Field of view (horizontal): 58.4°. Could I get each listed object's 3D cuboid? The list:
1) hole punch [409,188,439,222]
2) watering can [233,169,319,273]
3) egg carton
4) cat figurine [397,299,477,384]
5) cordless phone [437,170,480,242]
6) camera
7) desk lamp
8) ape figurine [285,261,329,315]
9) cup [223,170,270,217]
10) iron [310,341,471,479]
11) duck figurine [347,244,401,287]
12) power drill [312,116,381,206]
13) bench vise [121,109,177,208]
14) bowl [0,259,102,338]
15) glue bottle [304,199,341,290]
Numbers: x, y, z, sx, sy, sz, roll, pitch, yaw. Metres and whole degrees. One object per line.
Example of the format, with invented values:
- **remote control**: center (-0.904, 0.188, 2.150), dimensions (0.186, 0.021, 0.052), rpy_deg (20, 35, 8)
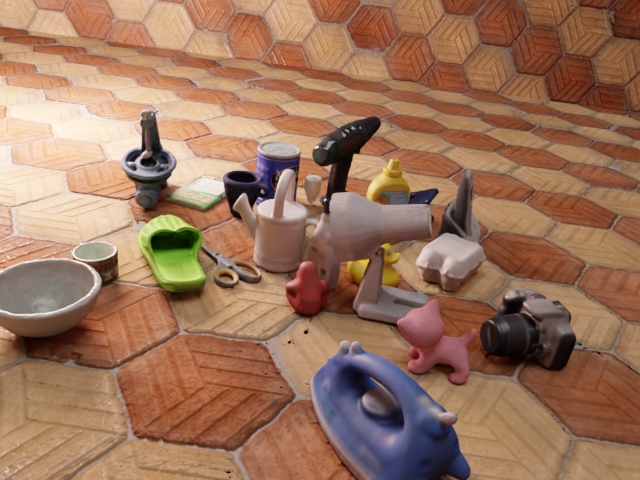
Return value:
- **hole punch**: center (0.224, -0.083, 1.372), dimensions (0.101, 0.091, 0.109), rpy_deg (17, 29, 18)
- **watering can**: center (-0.081, -0.044, 1.109), dimensions (0.173, 0.194, 0.100), rpy_deg (2, 28, -10)
- **egg carton**: center (0.267, 0.042, 1.170), dimensions (0.107, 0.069, 0.151), rpy_deg (24, 32, 28)
- **cat figurine**: center (0.180, 0.150, 0.889), dimensions (0.127, 0.118, 0.067), rpy_deg (10, 28, 6)
- **cordless phone**: center (0.328, -0.077, 1.286), dimensions (0.094, 0.185, 0.148), rpy_deg (14, 28, 13)
- **camera**: center (0.338, 0.141, 0.966), dimensions (0.137, 0.101, 0.143), rpy_deg (-2, 29, -17)
- **desk lamp**: center (0.108, 0.026, 1.003), dimensions (0.203, 0.213, 0.118), rpy_deg (11, 28, 6)
- **ape figurine**: center (-0.021, 0.078, 1.003), dimensions (0.078, 0.092, 0.076), rpy_deg (7, 28, 0)
- **cup**: center (-0.164, -0.097, 1.297), dimensions (0.117, 0.095, 0.092), rpy_deg (19, 30, 22)
- **iron**: center (0.073, 0.206, 0.731), dimensions (0.119, 0.141, 0.257), rpy_deg (-15, 35, -36)
- **duck figurine**: center (0.108, 0.042, 1.111), dimensions (0.104, 0.086, 0.077), rpy_deg (8, 28, 1)
- **power drill**: center (0.064, -0.189, 1.406), dimensions (0.075, 0.208, 0.230), rpy_deg (25, 32, 30)
- **bench vise**: center (-0.400, -0.208, 1.313), dimensions (0.122, 0.220, 0.206), rpy_deg (-7, 31, -25)
- **bowl**: center (-0.423, 0.099, 0.881), dimensions (0.167, 0.075, 0.167), rpy_deg (6, 28, -3)
- **glue bottle**: center (0.010, 0.004, 1.065), dimensions (0.037, 0.173, 0.077), rpy_deg (-19, 37, -40)
